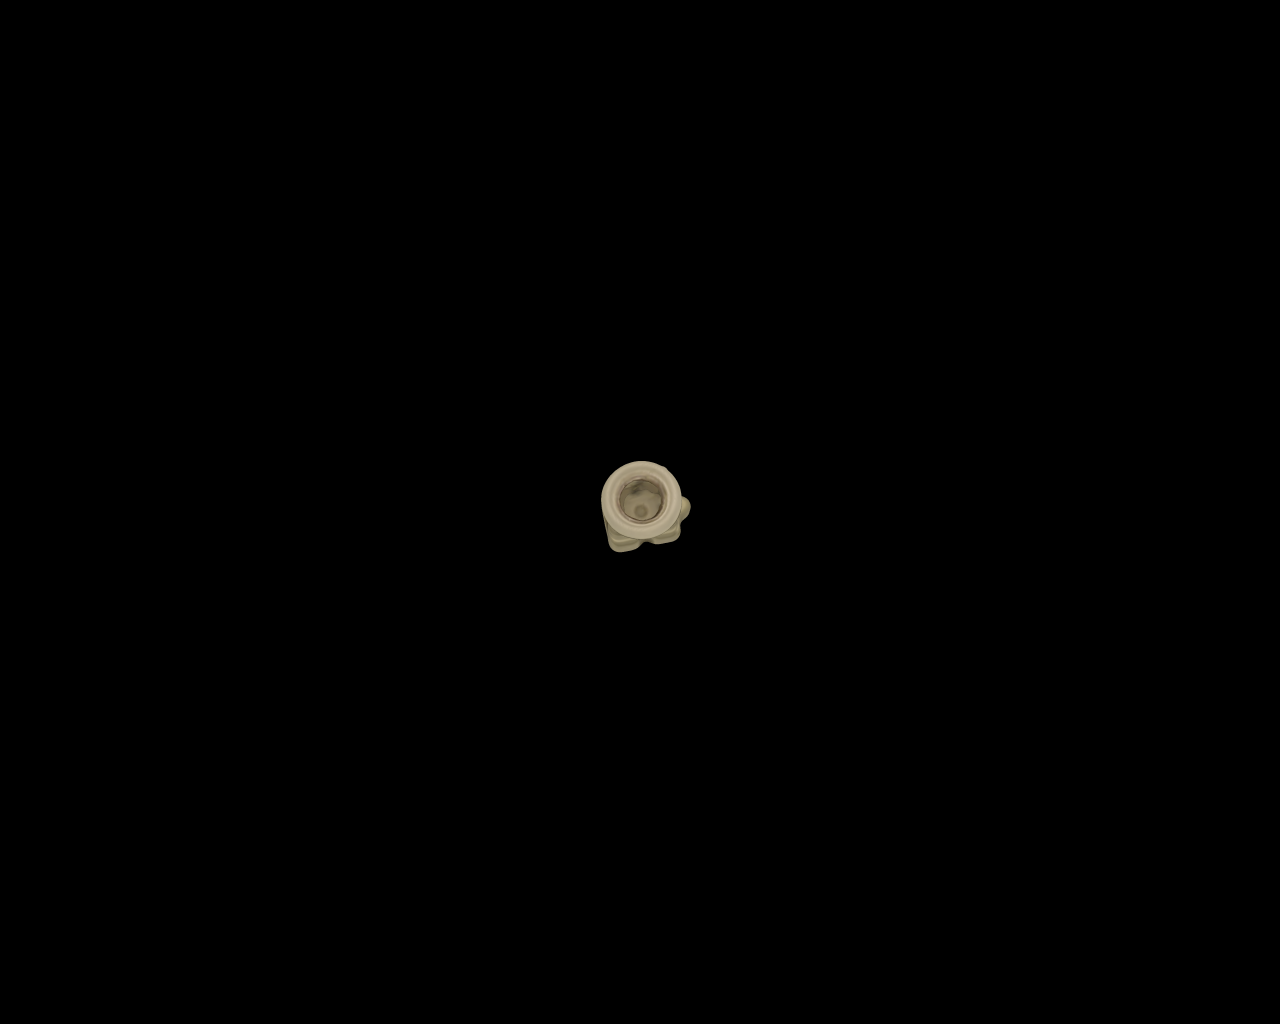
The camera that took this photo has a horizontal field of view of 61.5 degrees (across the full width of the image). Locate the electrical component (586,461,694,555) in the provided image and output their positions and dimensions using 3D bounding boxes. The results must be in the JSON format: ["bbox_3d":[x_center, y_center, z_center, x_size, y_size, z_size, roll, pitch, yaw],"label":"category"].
[{"bbox_3d":[0.001,-0.003,0.650,0.066,0.048,0.055,-13,-15,-3],"label":"electrical component"}]
